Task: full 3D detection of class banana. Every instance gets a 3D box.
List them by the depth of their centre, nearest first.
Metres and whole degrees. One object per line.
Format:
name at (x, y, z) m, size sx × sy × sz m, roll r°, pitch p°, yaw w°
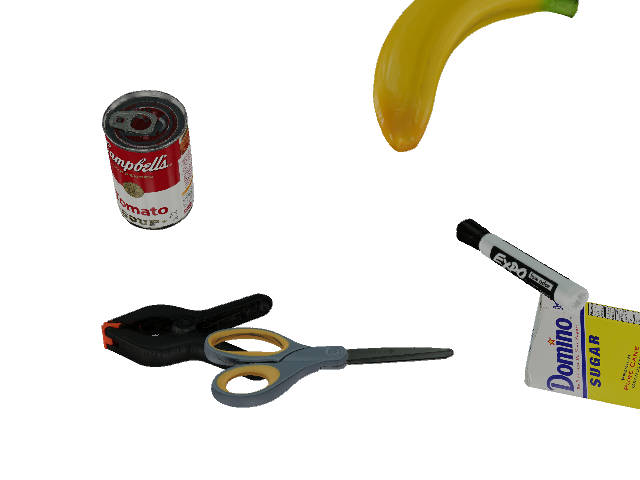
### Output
banana at (0.079, -0.119, 0.620) m, size 0.070 × 0.037 × 0.197 m, roll 32°, pitch 51°, yaw 23°

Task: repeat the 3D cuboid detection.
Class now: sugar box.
sugar box at (0.299, 0.116, 1.067) m, size 0.176 × 0.093 × 0.048 m, roll 9°, pitch 22°, yaw 8°

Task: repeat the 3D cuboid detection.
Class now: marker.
marker at (0.140, 0.015, 0.762) m, size 0.020 × 0.020 × 0.121 m, roll 0°, pitch 25°, yaw -39°

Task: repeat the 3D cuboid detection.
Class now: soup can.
soup can at (-0.142, -0.066, 0.890) m, size 0.068 × 0.068 × 0.102 m, roll 0°, pitch -38°, yaw -2°

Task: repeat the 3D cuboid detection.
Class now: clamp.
clamp at (-0.125, 0.087, 1.051) m, size 0.171 × 0.039 × 0.120 m, roll 7°, pitch 27°, yaw 4°

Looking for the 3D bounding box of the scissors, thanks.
scissors at (0.000, 0.105, 0.849) m, size 0.202 × 0.016 × 0.096 m, roll 6°, pitch 35°, yaw 10°
